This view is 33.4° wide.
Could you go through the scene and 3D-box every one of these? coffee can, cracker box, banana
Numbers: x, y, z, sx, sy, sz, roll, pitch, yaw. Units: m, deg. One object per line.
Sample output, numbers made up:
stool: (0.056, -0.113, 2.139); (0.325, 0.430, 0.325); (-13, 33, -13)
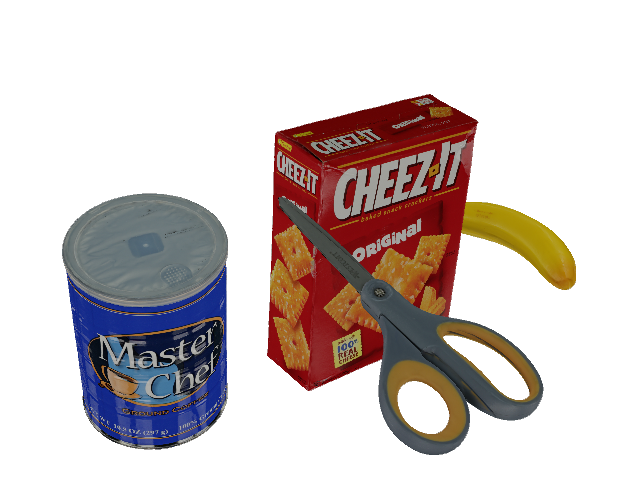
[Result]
coffee can: (-0.112, 0.054, 0.709); (0.103, 0.140, 0.103); (2, 40, -2)
cracker box: (0.042, 0.001, 0.892); (0.163, 0.214, 0.072); (-18, 37, -33)
banana: (0.183, -0.001, 1.038); (0.069, 0.037, 0.198); (-39, 38, -23)

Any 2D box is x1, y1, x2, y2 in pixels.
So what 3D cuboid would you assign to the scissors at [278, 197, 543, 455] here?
scissors: (0.027, 0.048, 0.598); (0.202, 0.016, 0.096); (31, 53, 22)
